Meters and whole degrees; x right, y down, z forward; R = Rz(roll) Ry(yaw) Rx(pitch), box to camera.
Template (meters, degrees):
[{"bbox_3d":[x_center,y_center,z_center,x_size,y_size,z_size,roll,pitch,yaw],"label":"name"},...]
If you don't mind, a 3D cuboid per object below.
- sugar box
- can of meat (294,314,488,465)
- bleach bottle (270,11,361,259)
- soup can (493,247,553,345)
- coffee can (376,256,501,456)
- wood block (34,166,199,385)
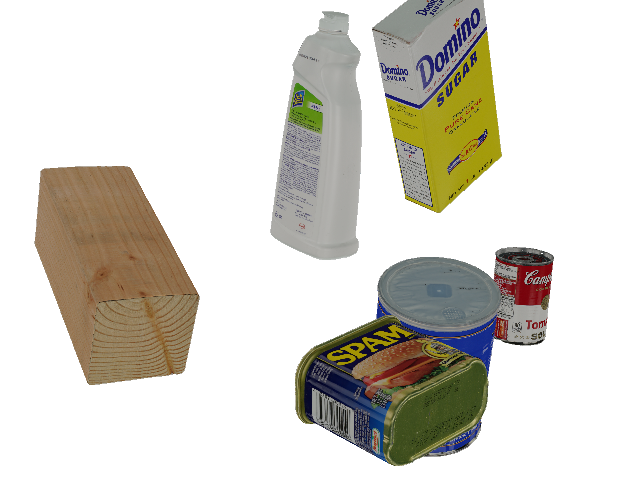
[{"bbox_3d":[0.100,-0.118,0.878,0.048,0.176,0.093,28,58,35],"label":"sugar box"},{"bbox_3d":[0.048,0.098,0.701,0.101,0.057,0.084,-19,29,-39],"label":"can of meat"},{"bbox_3d":[0.006,-0.113,1.132,0.067,0.251,0.103,-11,26,-43],"label":"bleach bottle"},{"bbox_3d":[0.237,0.066,1.265,0.068,0.102,0.068,2,15,-1],"label":"soup can"},{"bbox_3d":[0.096,0.100,0.921,0.103,0.140,0.103,2,32,-1],"label":"coffee can"},{"bbox_3d":[-0.190,0.024,0.966,0.090,0.091,0.206,-4,36,-28],"label":"wood block"}]
